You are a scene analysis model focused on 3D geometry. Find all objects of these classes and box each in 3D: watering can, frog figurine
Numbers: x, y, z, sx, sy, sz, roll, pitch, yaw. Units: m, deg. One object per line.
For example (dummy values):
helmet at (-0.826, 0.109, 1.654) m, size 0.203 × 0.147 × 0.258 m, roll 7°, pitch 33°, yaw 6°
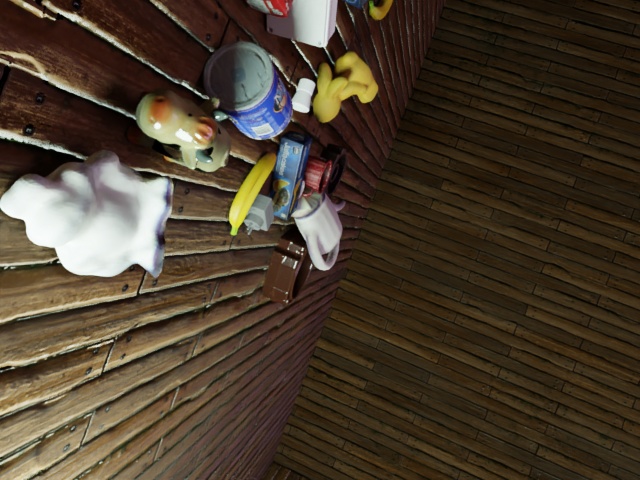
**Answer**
watering can at (0.004, -0.073, 1.458) m, size 0.356 × 0.103 × 0.220 m, roll -77°, pitch 146°, yaw -50°
frog figurine at (-0.248, -0.027, 0.541) m, size 0.159 × 0.125 × 0.135 m, roll 6°, pitch 118°, yaw -41°
